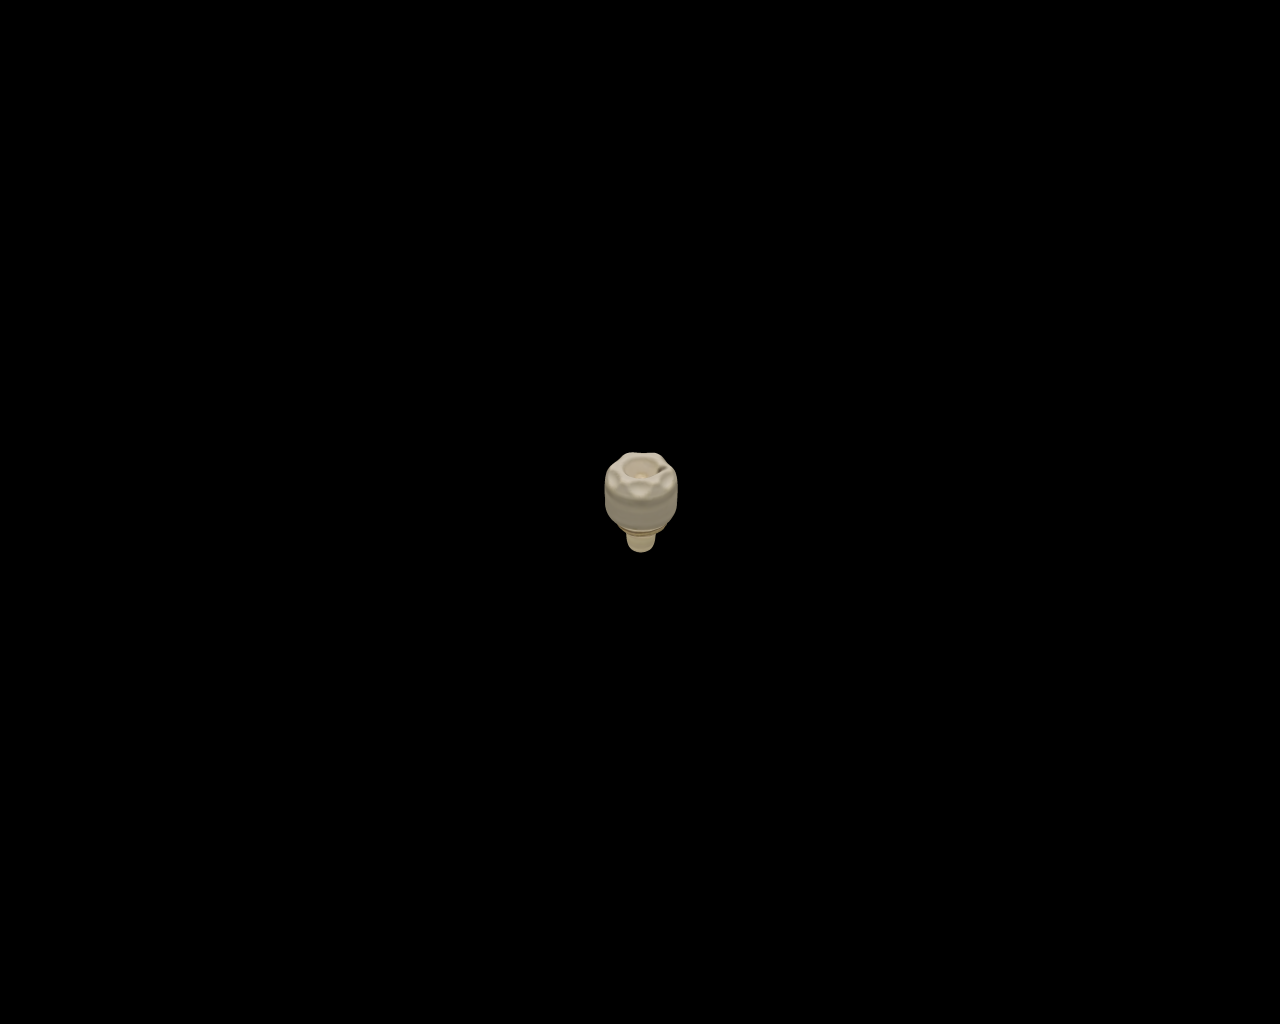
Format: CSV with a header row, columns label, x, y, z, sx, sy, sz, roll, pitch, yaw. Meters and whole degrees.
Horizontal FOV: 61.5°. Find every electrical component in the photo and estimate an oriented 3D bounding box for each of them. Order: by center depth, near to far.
label,x,y,z,sx,sy,sz,roll,pitch,yaw
electrical component,0.001,-0.003,0.650,0.043,0.062,0.043,0,36,0
